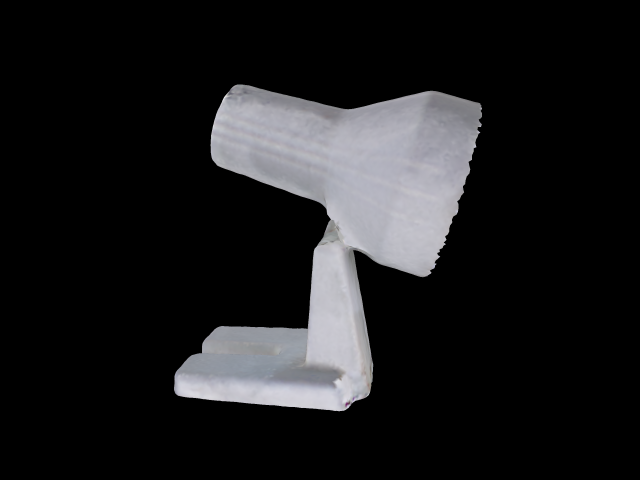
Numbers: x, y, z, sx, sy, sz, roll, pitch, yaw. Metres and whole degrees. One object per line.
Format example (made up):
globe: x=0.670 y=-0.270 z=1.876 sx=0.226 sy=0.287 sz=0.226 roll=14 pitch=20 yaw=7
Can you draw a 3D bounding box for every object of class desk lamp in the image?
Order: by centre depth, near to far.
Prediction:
desk lamp: x=0.004 y=0.001 z=0.400 sx=0.203 sy=0.213 sz=0.118 roll=1 pitch=11 yaw=7
